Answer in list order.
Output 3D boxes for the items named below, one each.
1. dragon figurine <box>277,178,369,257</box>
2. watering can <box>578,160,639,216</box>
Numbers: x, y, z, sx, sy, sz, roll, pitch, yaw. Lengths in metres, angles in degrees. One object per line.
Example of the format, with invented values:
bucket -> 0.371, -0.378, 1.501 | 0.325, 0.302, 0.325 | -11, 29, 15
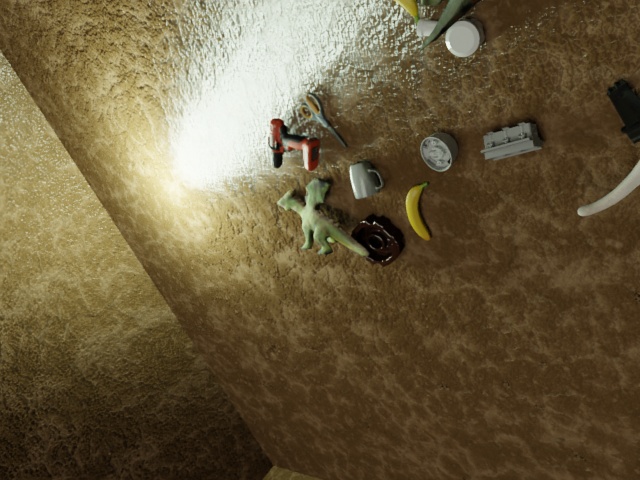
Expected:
dragon figurine -> 0.005, -0.087, 1.728 | 0.411, 0.123, 0.239 | 11, 116, 45
watering can -> 0.705, -0.144, 1.036 | 0.346, 0.106, 0.220 | -6, 118, 24
